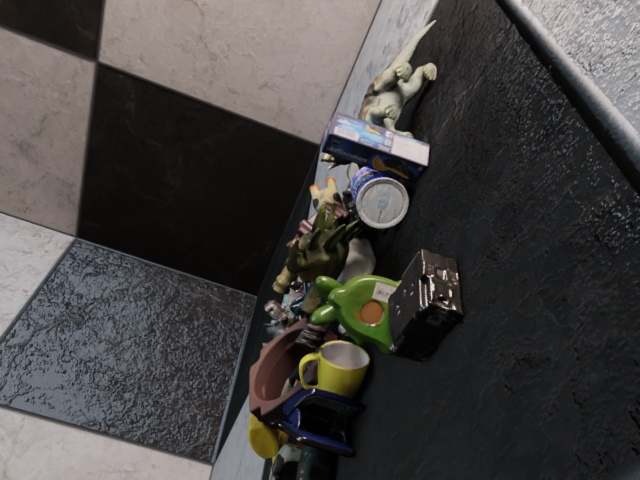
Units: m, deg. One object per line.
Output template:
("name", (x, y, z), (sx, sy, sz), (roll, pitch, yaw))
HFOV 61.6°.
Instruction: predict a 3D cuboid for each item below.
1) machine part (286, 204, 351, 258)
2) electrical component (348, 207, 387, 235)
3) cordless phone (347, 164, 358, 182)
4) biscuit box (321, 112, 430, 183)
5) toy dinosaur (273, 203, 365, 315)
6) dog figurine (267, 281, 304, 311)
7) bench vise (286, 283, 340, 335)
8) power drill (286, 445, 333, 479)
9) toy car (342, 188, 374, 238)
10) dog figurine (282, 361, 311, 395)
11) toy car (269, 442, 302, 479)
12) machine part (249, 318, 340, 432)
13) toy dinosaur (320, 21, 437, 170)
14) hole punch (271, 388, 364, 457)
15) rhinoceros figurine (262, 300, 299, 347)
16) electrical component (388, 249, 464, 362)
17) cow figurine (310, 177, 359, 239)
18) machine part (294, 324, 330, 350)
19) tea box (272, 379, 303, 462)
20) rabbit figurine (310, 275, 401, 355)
("machine part", (-0.003, -0.004, 1.228), (0.179, 0.056, 0.179), (-44, -19, -20))
("electrical component", (0.108, -0.043, 1.171), (0.063, 0.094, 0.021), (-28, -34, -60))
("cordless phone", (0.127, -0.158, 1.293), (0.184, 0.089, 0.146), (-90, 21, -52))
("biscuit box", (0.107, -0.177, 1.039), (0.062, 0.203, 0.059), (121, 164, -58))
("toy dinosaur", (-0.005, 0.031, 1.018), (0.198, 0.105, 0.471), (-64, -7, 12))
("dog figurine", (-0.051, 0.217, 1.537), (0.219, 0.191, 0.108), (43, 115, 43))
("bench vise", (-0.016, 0.134, 1.309), (0.223, 0.129, 0.241), (82, 177, -60))
("power drill", (-0.046, 0.489, 0.949), (0.207, 0.086, 0.232), (115, 172, -53))
("toy car", (0.095, -0.072, 1.304), (0.053, 0.089, 0.202), (-25, 16, 6))
("dog figurine", (-0.054, 0.346, 1.320), (0.190, 0.121, 0.172), (-52, 19, 21))
("toy car", (-0.078, 0.514, 1.103), (0.056, 0.073, 0.201), (-111, 42, -78))
("machine part", (-0.047, 0.274, 1.101), (0.201, 0.087, 0.201), (-40, 25, 14))
("toy dinosaur", (0.141, -0.302, 1.210), (0.192, 0.131, 0.405), (-1, 56, 51))
("hole punch", (0.001, 0.303, 0.916), (0.116, 0.142, 0.092), (-15, 57, 63))
("rhinoceros figurine", (-0.093, 0.242, 1.385), (0.112, 0.073, 0.190), (-54, 53, 26))
("electrical component", (0.142, 0.083, 0.744), (0.134, 0.058, 0.114), (-82, 17, -52))
("cow figurine", (0.042, -0.045, 1.356), (0.127, 0.086, 0.194), (-98, -14, -48))
("machine part", (-0.012, 0.173, 1.000), (0.084, 0.039, 0.139), (-47, -5, 0))
("tea box", (-0.048, 0.407, 1.175), (0.098, 0.068, 0.169), (-131, 60, -79))
("rabbit figurine", (0.065, 0.120, 0.890), (0.170, 0.159, 0.121), (96, -178, -81))
